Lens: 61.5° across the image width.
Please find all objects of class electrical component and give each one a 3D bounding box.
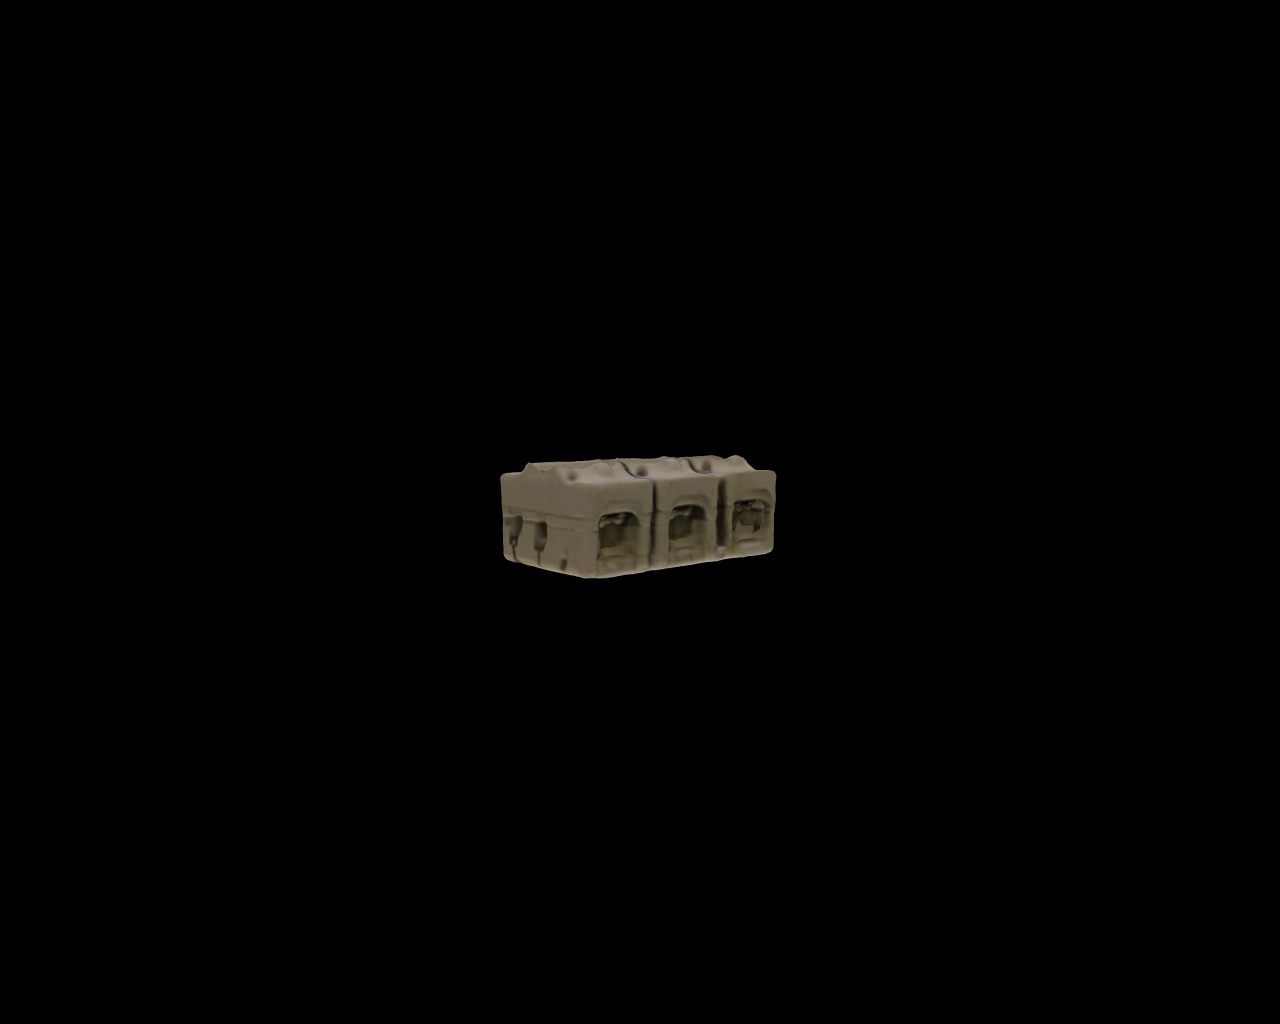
[{"bbox_3d":[0.001,-0.003,0.650,0.150,0.061,0.089,-5,8,-40],"label":"electrical component"}]
